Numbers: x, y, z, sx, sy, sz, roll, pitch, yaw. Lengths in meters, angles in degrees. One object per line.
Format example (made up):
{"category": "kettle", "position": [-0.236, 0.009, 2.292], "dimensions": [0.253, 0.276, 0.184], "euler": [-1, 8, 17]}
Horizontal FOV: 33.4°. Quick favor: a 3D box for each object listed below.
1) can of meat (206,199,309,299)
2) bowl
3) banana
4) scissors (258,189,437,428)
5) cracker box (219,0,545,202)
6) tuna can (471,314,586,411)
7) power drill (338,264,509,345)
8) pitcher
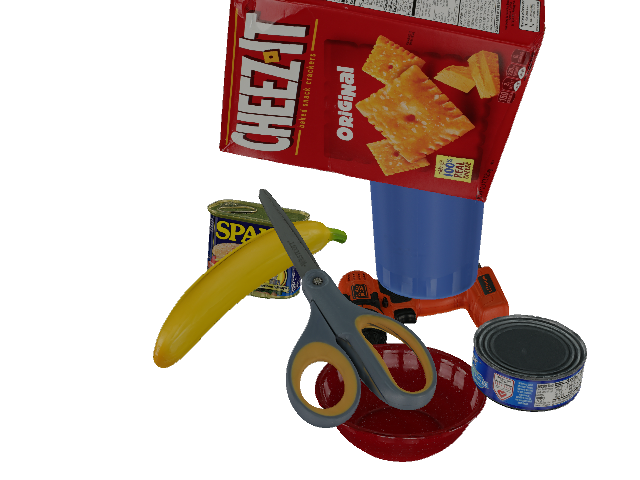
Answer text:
{"category": "can of meat", "position": [-0.066, 0.010, 1.092], "dimensions": [0.102, 0.084, 0.057], "euler": [10, 17, 16]}
{"category": "bowl", "position": [0.076, 0.161, 1.017], "dimensions": [0.162, 0.055, 0.162], "euler": [-1, 26, 0]}
{"category": "banana", "position": [-0.065, 0.037, 0.891], "dimensions": [0.198, 0.069, 0.037], "euler": [-33, 46, -3]}
{"category": "scissors", "position": [-0.012, 0.042, 0.664], "dimensions": [0.096, 0.016, 0.202], "euler": [-31, 53, -25]}
{"category": "cracker box", "position": [0.038, -0.119, 0.780], "dimensions": [0.213, 0.072, 0.164], "euler": [10, -38, -1]}
{"category": "tuna can", "position": [0.160, 0.094, 0.823], "dimensions": [0.086, 0.034, 0.086], "euler": [1, 29, -1]}
{"category": "power drill", "position": [0.114, 0.084, 1.208], "dimensions": [0.187, 0.057, 0.184], "euler": [-3, 27, -2]}
{"category": "pitcher", "position": [0.116, -0.071, 1.108], "dimensions": [0.149, 0.243, 0.145], "euler": [-9, 24, -17]}
